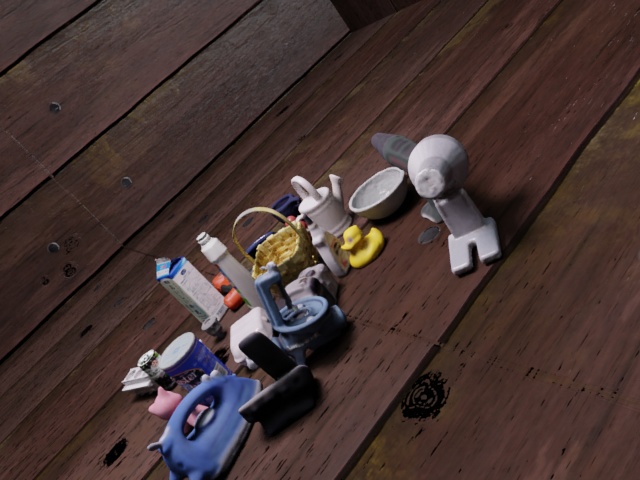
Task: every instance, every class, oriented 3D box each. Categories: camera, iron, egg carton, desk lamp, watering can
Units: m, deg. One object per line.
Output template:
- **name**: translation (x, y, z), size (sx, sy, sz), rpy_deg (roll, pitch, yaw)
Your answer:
- **camera**: translation (-0.042, 0.132, 1.292), size (0.136, 0.101, 0.143), rpy_deg (-27, 26, 26)
- **iron**: translation (-0.220, 0.345, 1.119), size (0.118, 0.142, 0.259), rpy_deg (-16, 32, 43)
- **egg carton**: translation (-0.154, 0.224, 1.332), size (0.107, 0.069, 0.150), rpy_deg (-37, 23, 6)
- **desk lamp**: translation (0.250, -0.080, 1.093), size (0.117, 0.214, 0.203), rpy_deg (-28, 26, 24)
- **watering can**: translation (-0.003, -0.102, 1.539), size (0.100, 0.194, 0.173), rpy_deg (-10, 37, 49)

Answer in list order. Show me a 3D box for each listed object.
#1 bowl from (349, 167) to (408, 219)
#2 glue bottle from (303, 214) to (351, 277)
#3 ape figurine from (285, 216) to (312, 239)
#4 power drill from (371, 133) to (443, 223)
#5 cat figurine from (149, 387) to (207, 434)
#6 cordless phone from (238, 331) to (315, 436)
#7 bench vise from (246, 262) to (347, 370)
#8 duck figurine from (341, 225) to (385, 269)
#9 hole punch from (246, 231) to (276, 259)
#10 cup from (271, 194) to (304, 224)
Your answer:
- **bowl**: translation (0.160, -0.106, 1.452), size (0.167, 0.075, 0.167), rpy_deg (-32, 24, 17)
- **glue bottle**: translation (0.012, 0.005, 1.347), size (0.037, 0.173, 0.078), rpy_deg (-25, 27, 31)
- **ape figurine**: translation (-0.065, -0.030, 1.630), size (0.076, 0.092, 0.077), rpy_deg (-45, 24, -13)
- **power drill**: translation (0.214, -0.143, 1.267), size (0.075, 0.209, 0.229), rpy_deg (-42, 23, -5)
- **cat figurine**: translation (-0.308, 0.366, 1.244), size (0.127, 0.118, 0.067), rpy_deg (-17, 32, 42)
- **cordless phone**: translation (-0.108, 0.255, 1.057), size (0.147, 0.185, 0.094), rpy_deg (-38, 23, 3)
- **bench vise**: translation (-0.072, 0.163, 1.127), size (0.208, 0.220, 0.121), rpy_deg (-50, 25, -22)
- **duck figurine**: translation (0.094, 0.003, 1.340), size (0.105, 0.086, 0.077), rpy_deg (-45, 24, -12)
- **hole punch**: translation (-0.165, 0.022, 1.687), size (0.108, 0.091, 0.101), rpy_deg (-39, 23, 1)
- **cup**: translation (-0.083, -0.085, 1.755), size (0.117, 0.095, 0.092), rpy_deg (-20, 30, 38)
